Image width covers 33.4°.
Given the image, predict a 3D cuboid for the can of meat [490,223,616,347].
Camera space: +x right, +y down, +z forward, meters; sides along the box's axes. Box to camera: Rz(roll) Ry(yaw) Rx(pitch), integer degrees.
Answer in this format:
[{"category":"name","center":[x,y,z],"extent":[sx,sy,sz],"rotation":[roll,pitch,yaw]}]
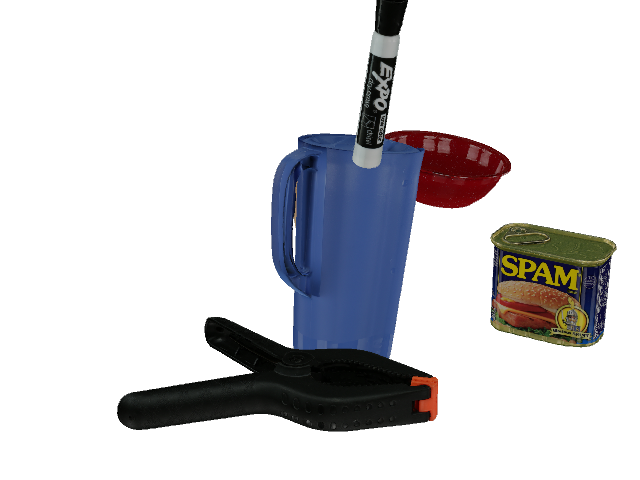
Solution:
[{"category":"can of meat","center":[0.197,0.039,0.918],"extent":[0.102,0.084,0.057],"rotation":[13,26,30]}]

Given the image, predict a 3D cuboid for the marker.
[{"category":"marker","center":[0.037,-0.101,0.665],"extent":[0.020,0.121,0.020],"rotation":[5,35,-4]}]

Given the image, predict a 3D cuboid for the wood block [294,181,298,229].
[{"category":"wood block","center":[0.017,-0.027,1.421],"extent":[0.090,0.090,0.206],"rotation":[-2,27,-6]}]

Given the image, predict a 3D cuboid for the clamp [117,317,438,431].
[{"category":"clamp","center":[-0.020,0.097,0.764],"extent":[0.210,0.036,0.164],"rotation":[2,19,10]}]

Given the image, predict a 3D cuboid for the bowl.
[{"category":"bowl","center":[0.143,-0.081,1.280],"extent":[0.162,0.055,0.162],"rotation":[8,24,-4]}]

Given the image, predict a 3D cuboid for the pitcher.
[{"category":"pitcher","center":[0.024,0.010,1.132],"extent":[0.149,0.243,0.145],"rotation":[6,12,3]}]
